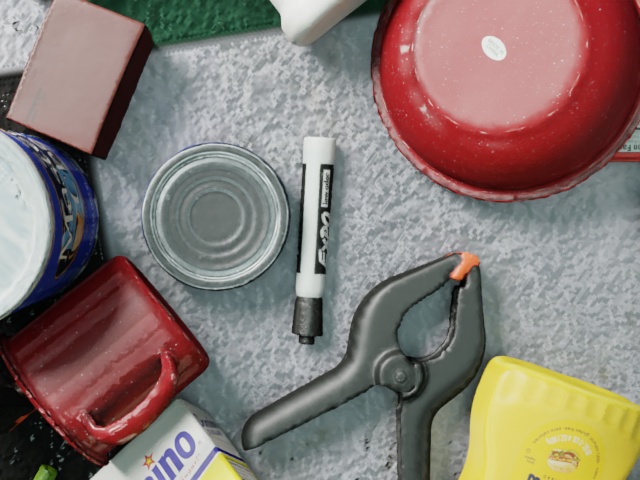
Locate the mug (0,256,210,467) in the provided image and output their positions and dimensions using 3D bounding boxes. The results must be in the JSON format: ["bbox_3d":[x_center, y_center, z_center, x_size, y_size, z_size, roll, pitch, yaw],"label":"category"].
[{"bbox_3d":[-0.111,0.067,0.577,0.081,0.117,0.093,-39,120,-6],"label":"mug"}]

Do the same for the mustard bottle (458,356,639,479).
[{"bbox_3d":[0.113,0.170,0.615,0.096,0.058,0.191,19,92,-10],"label":"mustard bottle"}]

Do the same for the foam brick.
[{"bbox_3d":[-0.133,-0.091,0.598,0.053,0.051,0.078,23,91,-2],"label":"foam brick"}]

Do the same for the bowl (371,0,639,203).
[{"bbox_3d":[0.100,-0.101,0.582,0.162,0.055,0.162,0,91,17],"label":"bowl"}]

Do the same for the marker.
[{"bbox_3d":[-0.004,0.001,0.623,0.020,0.020,0.121,4,92,-3],"label":"marker"}]

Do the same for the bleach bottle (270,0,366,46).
[{"bbox_3d":[-0.051,-0.236,0.591,0.102,0.068,0.251,-39,91,0],"label":"bleach bottle"}]

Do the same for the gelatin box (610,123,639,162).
[{"bbox_3d":[0.162,-0.089,0.621,0.073,0.030,0.089,0,91,-3],"label":"gelatin box"}]

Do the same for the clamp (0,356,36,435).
[{"bbox_3d":[-0.218,0.052,0.543,0.036,0.165,0.209,-39,129,3],"label":"clamp"}]

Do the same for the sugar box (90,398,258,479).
[{"bbox_3d":[-0.055,0.179,0.572,0.093,0.048,0.176,-44,61,0],"label":"sugar box"}]

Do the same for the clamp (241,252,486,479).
[{"bbox_3d":[0.033,0.078,0.618,0.120,0.039,0.171,23,87,-9],"label":"clamp"}]

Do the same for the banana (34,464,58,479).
[{"bbox_3d":[-0.133,0.230,0.618,0.069,0.037,0.198,-33,93,1],"label":"banana"}]

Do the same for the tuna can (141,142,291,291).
[{"bbox_3d":[-0.059,-0.014,0.613,0.086,0.034,0.086,0,93,-2],"label":"tuna can"}]

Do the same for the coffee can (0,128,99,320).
[{"bbox_3d":[-0.177,-0.009,0.555,0.103,0.140,0.103,0,92,-3],"label":"coffee can"}]
